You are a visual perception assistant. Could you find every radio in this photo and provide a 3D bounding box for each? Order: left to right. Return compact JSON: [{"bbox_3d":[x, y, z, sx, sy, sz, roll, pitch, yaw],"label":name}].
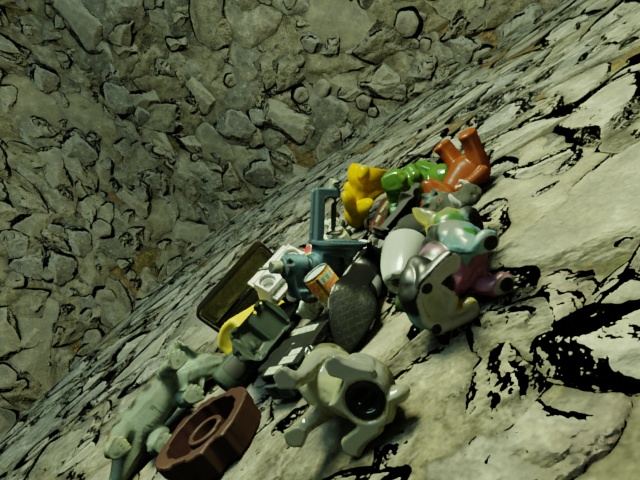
[{"bbox_3d":[-0.176,0.127,1.286,0.229,0.131,0.073,-48,14,-3],"label":"radio"}]

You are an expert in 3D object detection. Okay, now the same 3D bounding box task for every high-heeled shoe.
[{"bbox_3d":[0.069,0.111,0.951,0.145,0.086,0.249,79,-153,-59],"label":"high-heeled shoe"}]

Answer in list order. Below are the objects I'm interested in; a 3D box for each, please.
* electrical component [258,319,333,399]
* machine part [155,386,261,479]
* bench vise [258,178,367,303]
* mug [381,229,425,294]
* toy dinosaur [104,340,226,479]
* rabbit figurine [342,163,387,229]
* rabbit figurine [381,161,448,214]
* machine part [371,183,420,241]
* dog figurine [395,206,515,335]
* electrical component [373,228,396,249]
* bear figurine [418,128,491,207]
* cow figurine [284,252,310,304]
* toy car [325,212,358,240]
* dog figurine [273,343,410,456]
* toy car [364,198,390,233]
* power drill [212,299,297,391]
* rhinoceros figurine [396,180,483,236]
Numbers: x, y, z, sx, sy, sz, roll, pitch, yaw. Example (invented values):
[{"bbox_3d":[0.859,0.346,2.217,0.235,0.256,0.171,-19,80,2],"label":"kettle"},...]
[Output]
[{"bbox_3d":[-0.036,0.202,0.893,0.115,0.058,0.134,-26,18,47],"label":"electrical component"},{"bbox_3d":[-0.176,0.317,0.868,0.179,0.056,0.179,-34,13,9],"label":"machine part"},{"bbox_3d":[0.002,-0.002,1.056,0.224,0.240,0.129,2,4,-17],"label":"bench vise"},{"bbox_3d":[0.155,0.041,0.927,0.110,0.080,0.107,-13,33,28],"label":"mug"},{"bbox_3d":[-0.330,0.345,1.063,0.405,0.131,0.192,-50,5,-30],"label":"toy dinosaur"},{"bbox_3d":[0.113,-0.108,1.405,0.162,0.122,0.173,-55,-18,-74],"label":"rabbit figurine"},{"bbox_3d":[0.241,-0.124,1.238,0.170,0.121,0.159,-13,13,18],"label":"rabbit figurine"},{"bbox_3d":[0.153,-0.050,1.057,0.139,0.039,0.084,-44,-20,-32],"label":"machine part"},{"bbox_3d":[0.174,0.024,0.789,0.191,0.108,0.219,-34,21,0],"label":"dog figurine"},{"bbox_3d":[0.150,0.009,1.094,0.075,0.047,0.119,-29,17,27],"label":"electrical component"},{"bbox_3d":[0.255,-0.119,1.092,0.196,0.132,0.120,-36,8,-23],"label":"bear figurine"},{"bbox_3d":[-0.027,0.078,1.257,0.068,0.098,0.167,21,42,21],"label":"cow figurine"},{"bbox_3d":[0.051,-0.020,1.386,0.056,0.073,0.202,-35,13,3],"label":"toy car"},{"bbox_3d":[0.042,0.181,0.712,0.173,0.121,0.190,3,8,17],"label":"dog figurine"},{"bbox_3d":[0.178,-0.089,1.347,0.089,0.053,0.202,-18,22,48],"label":"toy car"},{"bbox_3d":[-0.112,0.178,1.017,0.232,0.086,0.207,-49,-1,-24],"label":"power drill"},{"bbox_3d":[0.215,-0.040,0.954,0.073,0.112,0.190,-45,7,-37],"label":"rhinoceros figurine"}]
